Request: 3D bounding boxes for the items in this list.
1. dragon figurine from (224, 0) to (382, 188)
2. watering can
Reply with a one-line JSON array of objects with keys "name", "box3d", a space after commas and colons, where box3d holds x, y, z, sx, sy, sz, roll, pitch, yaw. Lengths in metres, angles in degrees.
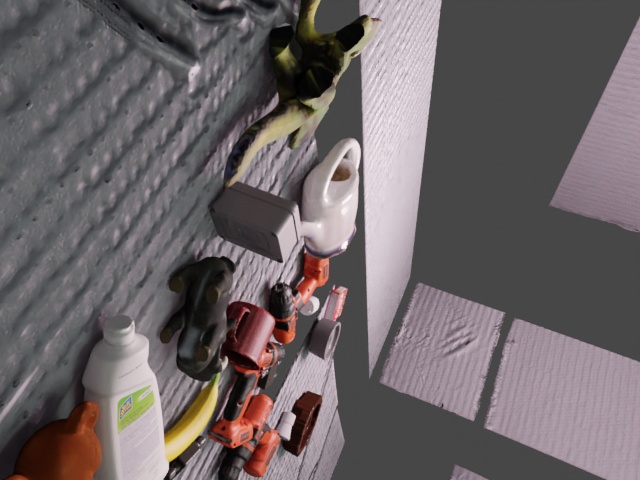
[{"name": "dragon figurine", "box3d": [-0.018, -0.214, 0.790, 0.415, 0.123, 0.239, -58, 168, -14]}, {"name": "watering can", "box3d": [0.003, -0.049, 0.983, 0.219, 0.104, 0.355, 91, 23, -45]}]
